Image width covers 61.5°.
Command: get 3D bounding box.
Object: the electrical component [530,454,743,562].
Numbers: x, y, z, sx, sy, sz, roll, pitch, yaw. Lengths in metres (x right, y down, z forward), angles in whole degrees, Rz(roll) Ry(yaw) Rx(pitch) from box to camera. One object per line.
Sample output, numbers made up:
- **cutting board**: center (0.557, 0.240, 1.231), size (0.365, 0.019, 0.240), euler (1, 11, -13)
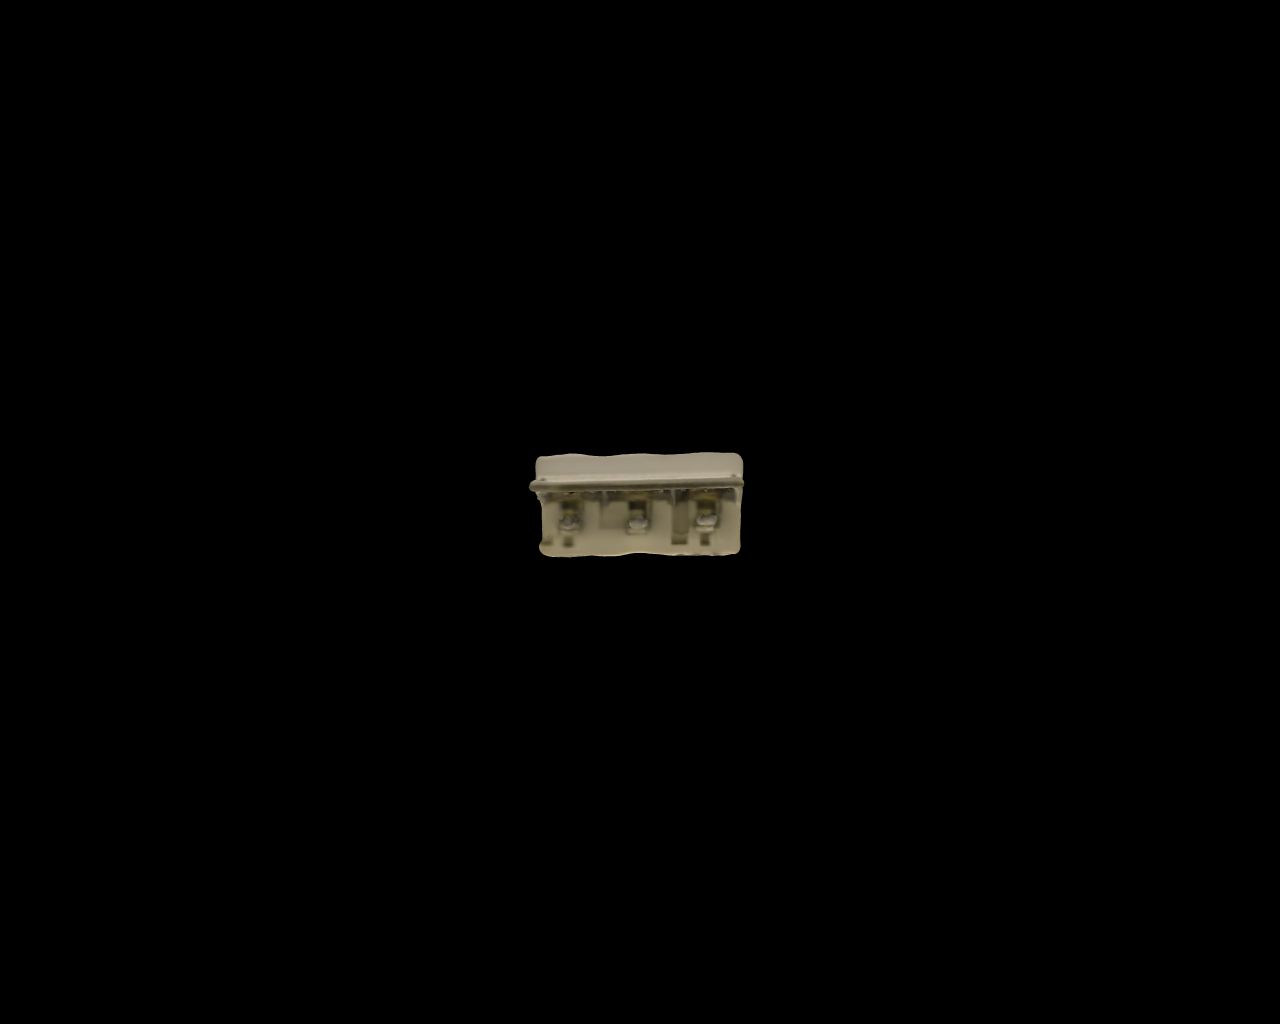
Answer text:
- **electrical component**: center (0.001, -0.003, 0.650), size (0.121, 0.063, 0.079), euler (0, 0, 4)
